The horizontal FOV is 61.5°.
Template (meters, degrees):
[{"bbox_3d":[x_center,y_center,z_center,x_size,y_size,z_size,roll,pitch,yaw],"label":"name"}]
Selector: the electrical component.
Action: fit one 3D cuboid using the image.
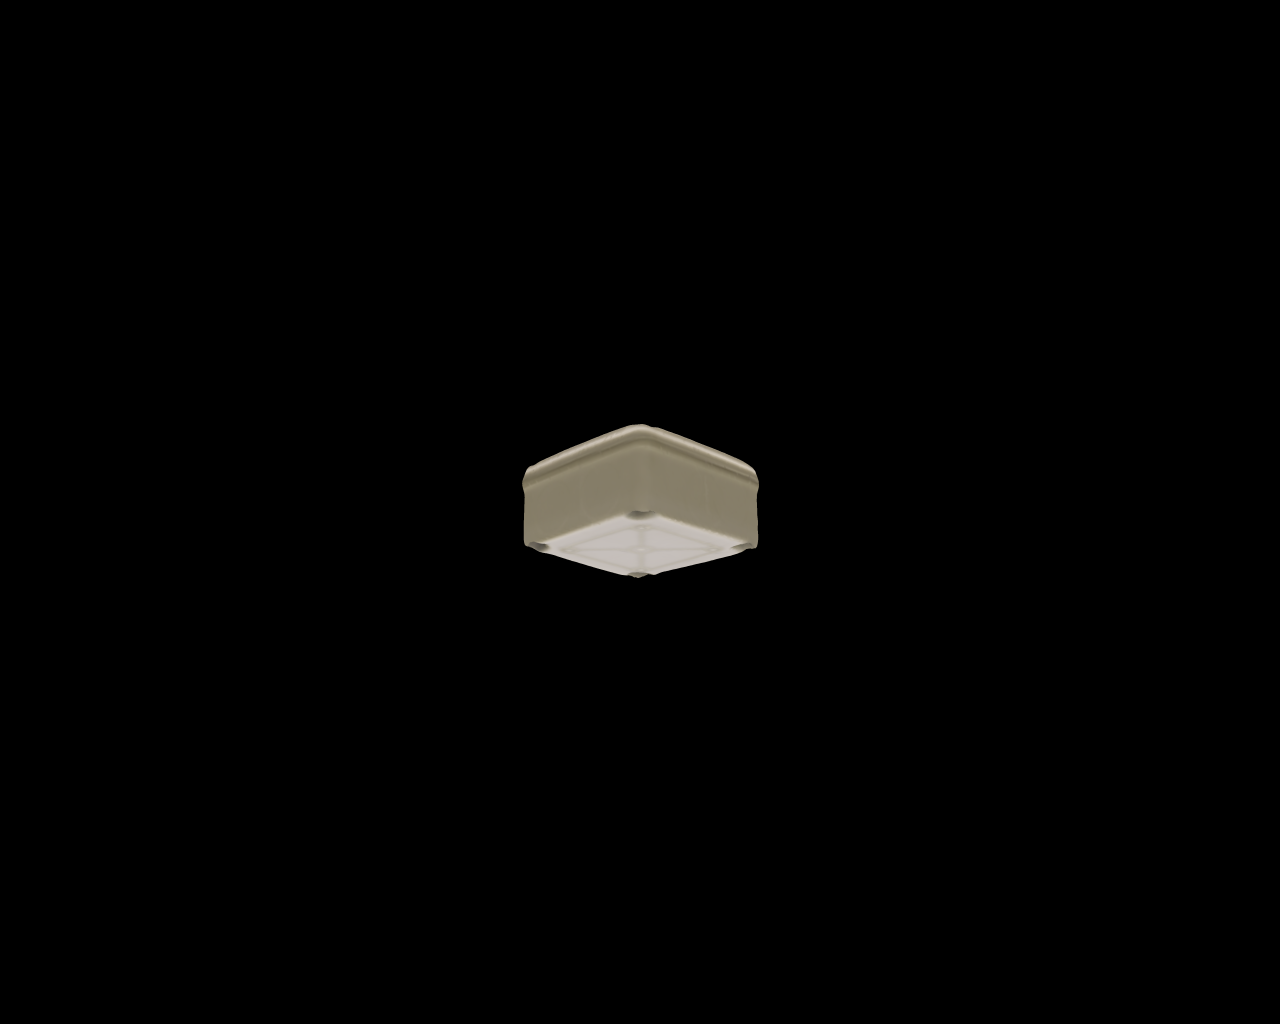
[{"bbox_3d":[0.001,-0.003,0.650,0.108,0.056,0.109,-17,-26,41],"label":"electrical component"}]
